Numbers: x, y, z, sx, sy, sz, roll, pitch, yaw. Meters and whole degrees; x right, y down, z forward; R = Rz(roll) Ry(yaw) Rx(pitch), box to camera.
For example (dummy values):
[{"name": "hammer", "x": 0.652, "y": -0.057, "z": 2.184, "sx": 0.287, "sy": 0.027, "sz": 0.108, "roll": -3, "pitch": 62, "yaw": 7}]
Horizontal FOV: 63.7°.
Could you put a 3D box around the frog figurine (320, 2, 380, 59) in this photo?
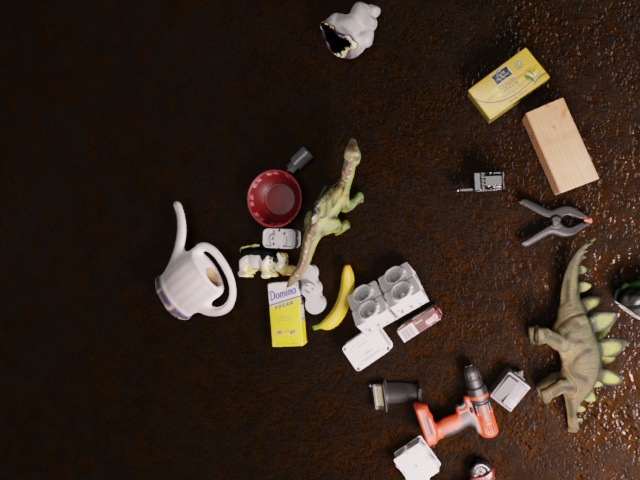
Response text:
[{"name": "frog figurine", "x": 0.087, "y": -0.571, "z": 1.387, "sx": 0.138, "sy": 0.120, "sz": 0.162, "roll": 27, "pitch": 61, "yaw": 22}]

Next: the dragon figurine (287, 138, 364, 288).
[{"name": "dragon figurine", "x": 0.004, "y": -0.065, "z": 1.297, "sx": 0.123, "sy": 0.240, "sz": 0.413, "roll": 26, "pitch": 83, "yaw": 13}]

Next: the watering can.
[{"name": "watering can", "x": -0.381, "y": 0.080, "z": 1.480, "sx": 0.223, "sy": 0.104, "sz": 0.350, "roll": -37, "pitch": 81, "yaw": 13}]
